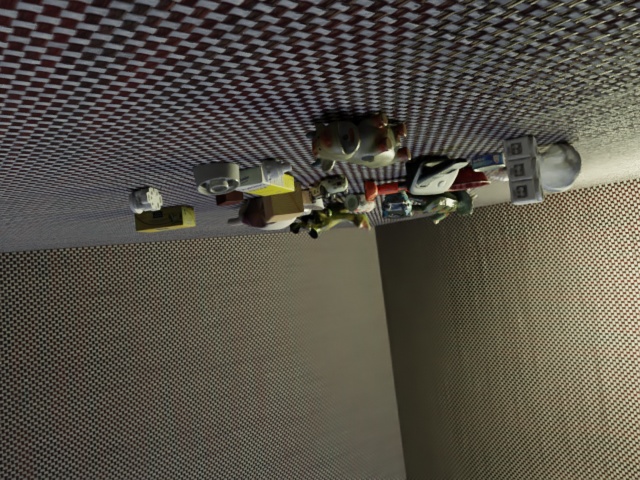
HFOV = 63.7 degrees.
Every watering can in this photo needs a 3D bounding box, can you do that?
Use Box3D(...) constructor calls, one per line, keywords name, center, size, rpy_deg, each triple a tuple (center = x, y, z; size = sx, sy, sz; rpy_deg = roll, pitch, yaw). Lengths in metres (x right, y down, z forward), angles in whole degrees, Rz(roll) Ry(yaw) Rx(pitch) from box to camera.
Box3D(name="watering can", center=(-0.207, -0.081, 1.771), size=(0.346, 0.104, 0.224), rpy_deg=(-8, 176, 19))

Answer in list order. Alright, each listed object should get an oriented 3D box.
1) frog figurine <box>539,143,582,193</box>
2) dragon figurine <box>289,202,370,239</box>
Box3D(name="frog figurine", center=(0.589, -0.191, 1.340), size=(0.159, 0.125, 0.134), rpy_deg=(4, 139, -23))
Box3D(name="dragon figurine", center=(0.006, -0.099, 1.969), size=(0.413, 0.120, 0.245), rpy_deg=(18, -158, 35))
